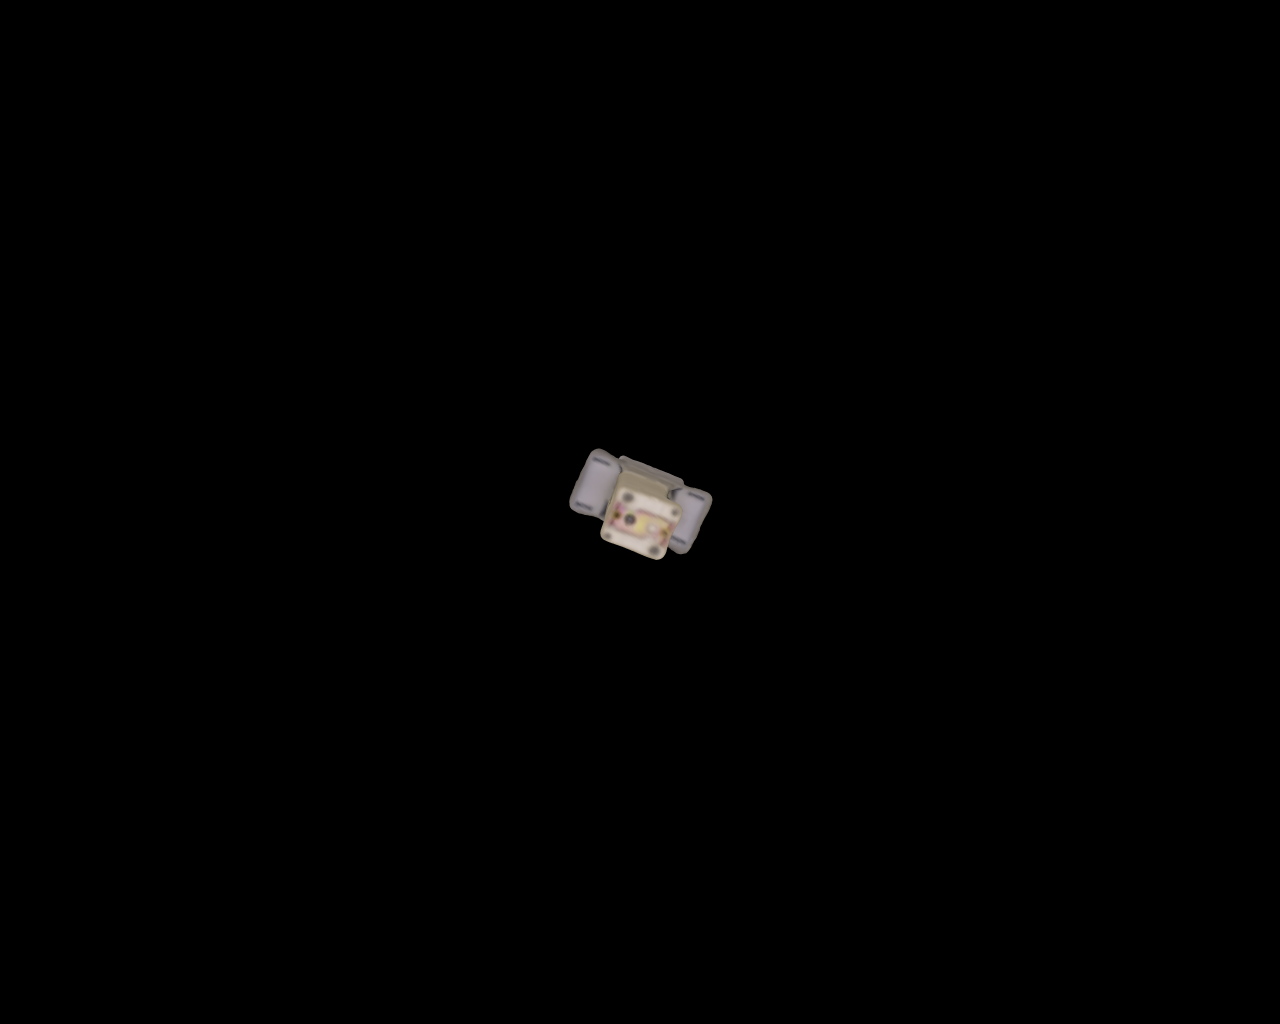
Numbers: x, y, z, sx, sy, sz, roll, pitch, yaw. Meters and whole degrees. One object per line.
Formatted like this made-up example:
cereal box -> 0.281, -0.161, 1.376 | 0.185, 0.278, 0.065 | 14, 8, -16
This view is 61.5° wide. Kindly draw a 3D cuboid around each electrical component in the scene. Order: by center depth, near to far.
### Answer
electrical component -> 0.001, -0.003, 0.650 | 0.081, 0.042, 0.064 | 21, 18, -7
